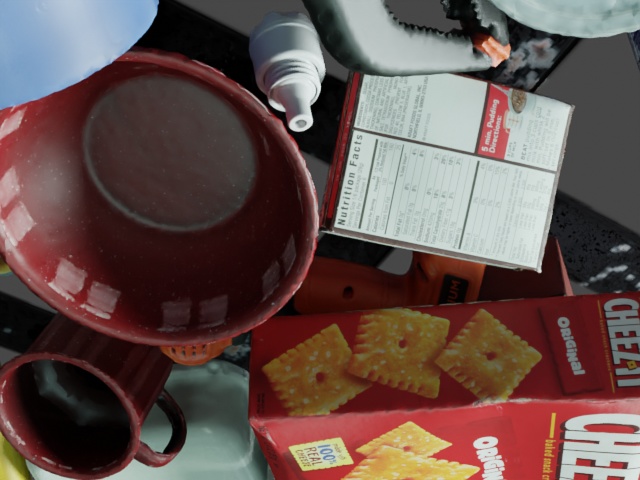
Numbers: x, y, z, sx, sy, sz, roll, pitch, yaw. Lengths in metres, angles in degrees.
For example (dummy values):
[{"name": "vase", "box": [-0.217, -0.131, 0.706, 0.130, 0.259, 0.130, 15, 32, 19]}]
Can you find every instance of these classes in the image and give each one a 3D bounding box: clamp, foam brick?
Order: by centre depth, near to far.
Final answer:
[{"name": "clamp", "box": [0.017, -0.139, 0.440, 0.209, 0.036, 0.164, 23, 95, -41]}, {"name": "foam brick", "box": [0.124, 0.045, 0.632, 0.053, 0.051, 0.078, -13, 132, 15]}]

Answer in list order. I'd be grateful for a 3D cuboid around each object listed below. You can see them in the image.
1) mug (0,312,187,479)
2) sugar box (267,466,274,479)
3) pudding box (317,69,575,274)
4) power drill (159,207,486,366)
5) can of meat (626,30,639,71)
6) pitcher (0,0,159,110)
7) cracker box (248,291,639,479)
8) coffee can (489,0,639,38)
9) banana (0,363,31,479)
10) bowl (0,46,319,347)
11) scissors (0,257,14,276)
[{"name": "mug", "box": [-0.130, 0.091, 0.650, 0.117, 0.081, 0.093, 37, 121, -7]}, {"name": "sugar box", "box": [0.055, 0.148, 0.707, 0.176, 0.093, 0.048, -5, 136, 9]}, {"name": "pudding box", "box": [0.062, -0.037, 0.531, 0.113, 0.039, 0.090, 12, 92, -8]}, {"name": "power drill", "box": [-0.004, 0.001, 0.594, 0.187, 0.057, 0.184, 6, 132, -1]}, {"name": "can of meat", "box": [0.191, -0.089, 0.477, 0.102, 0.084, 0.057, 7, 134, -4]}, {"name": "pitcher", "box": [-0.160, -0.171, 0.380, 0.145, 0.149, 0.243, 7, 134, 22]}, {"name": "cracker box", "box": [0.078, 0.105, 0.598, 0.214, 0.072, 0.164, -4, 145, 7]}, {"name": "coffee can", "box": [0.093, -0.154, 0.379, 0.103, 0.140, 0.103, 1, 134, 1]}, {"name": "banana", "box": [-0.216, 0.129, 0.709, 0.037, 0.070, 0.198, -21, 109, -32]}, {"name": "bowl", "box": [-0.077, -0.028, 0.508, 0.162, 0.055, 0.162, 4, 124, 6]}, {"name": "scissors", "box": [-0.134, -0.039, 0.588, 0.096, 0.016, 0.202, 24, 130, -22]}]
